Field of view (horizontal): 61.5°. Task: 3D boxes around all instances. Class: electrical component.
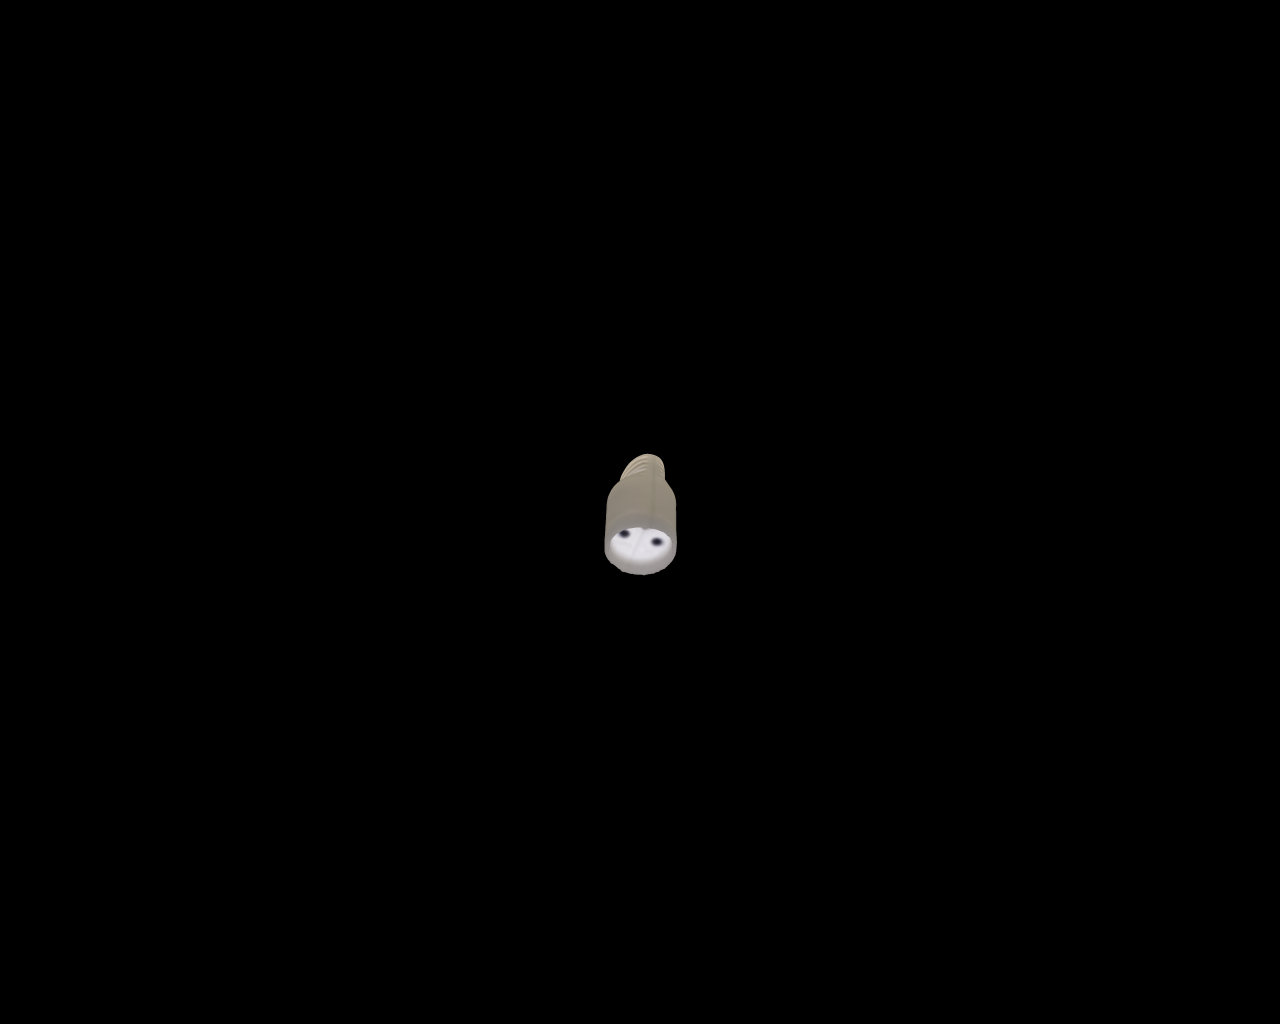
[{"bbox_3d":[0.001,-0.003,0.650,0.043,0.043,0.081,0,41,0],"label":"electrical component"}]
